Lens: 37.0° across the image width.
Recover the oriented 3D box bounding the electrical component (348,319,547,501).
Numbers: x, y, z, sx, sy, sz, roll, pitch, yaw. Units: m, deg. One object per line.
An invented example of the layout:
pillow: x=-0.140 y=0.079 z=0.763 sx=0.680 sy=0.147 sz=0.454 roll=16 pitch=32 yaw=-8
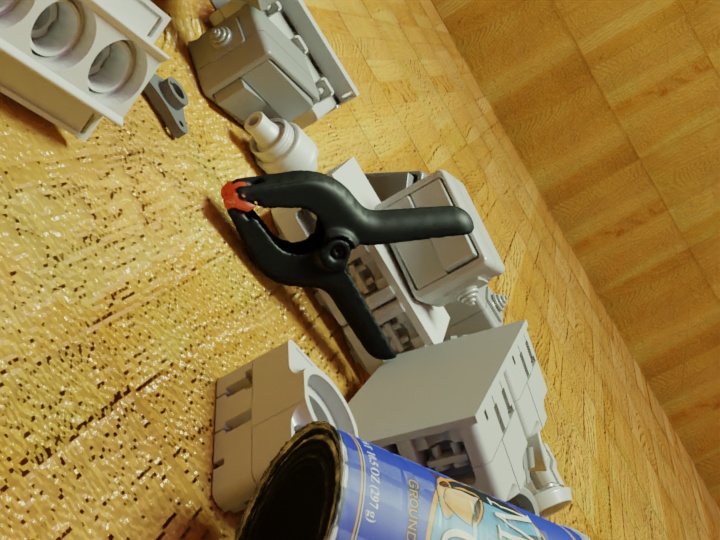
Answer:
electrical component: x=0.051 y=0.098 z=0.675 sx=0.060 sy=0.105 sz=0.186 roll=70 pitch=21 yaw=-7

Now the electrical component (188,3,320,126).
electrical component: x=-0.082 y=-0.150 z=0.816 sx=0.096 sy=0.062 sz=0.061 roll=36 pitch=29 yaw=-56

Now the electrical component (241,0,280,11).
electrical component: x=-0.098 y=-0.266 z=0.807 sx=0.150 sy=0.062 sz=0.089 roll=37 pitch=-28 yaw=43

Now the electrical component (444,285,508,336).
electrical component: x=0.081 y=0.038 z=0.933 sx=0.061 sy=0.096 sz=0.061 roll=58 pitch=16 yaw=-13

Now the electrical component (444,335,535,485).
electrical component: x=0.097 y=0.111 z=0.843 sx=0.079 sy=0.063 sz=0.121 roll=7 pitch=77 yaw=-71

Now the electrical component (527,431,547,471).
electrical component: x=0.124 y=0.155 z=0.918 sx=0.044 sy=0.065 sz=0.044 roll=-12 pitch=90 yaw=-82

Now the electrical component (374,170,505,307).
electrical component: x=0.060 y=-0.017 z=0.793 sx=0.096 sy=0.062 sz=0.061 roll=66 pitch=16 yaw=17

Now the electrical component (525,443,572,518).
electrical component: x=0.155 y=0.193 z=0.968 sx=0.078 sy=0.058 sz=0.057 roll=31 pitch=30 yaw=-62

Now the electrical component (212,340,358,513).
electrical component: x=-0.037 y=0.086 z=0.553 sx=0.050 sy=0.056 sz=0.089 roll=51 pitch=18 yaw=-32

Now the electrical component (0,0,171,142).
electrical component: x=-0.158 y=-0.124 z=0.516 sx=0.063 sy=0.078 sz=0.121 roll=36 pitch=1 yaw=31

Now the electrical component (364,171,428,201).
electrical component: x=0.015 y=-0.045 z=0.893 sx=0.061 sy=0.096 sz=0.061 roll=34 pitch=60 yaw=-59

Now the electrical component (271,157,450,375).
electrical component: x=0.000 y=0.000 z=0.810 sx=0.150 sy=0.062 sz=0.089 roll=59 pitch=16 yaw=-7

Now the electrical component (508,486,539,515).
electrical component: x=0.087 y=0.178 z=0.778 sx=0.052 sy=0.074 sz=0.138 roll=-38 pitch=108 yaw=-32

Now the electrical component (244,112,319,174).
electrical component: x=-0.063 y=-0.095 z=0.816 sx=0.062 sy=0.043 sz=0.043 roll=44 pitch=23 yaw=-43

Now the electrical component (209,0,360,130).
electrical component: x=-0.068 y=-0.178 z=0.904 sx=0.121 sy=0.079 sz=0.063 roll=57 pitch=38 yaw=-12

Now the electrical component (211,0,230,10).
electrical component: x=-0.099 y=-0.248 z=0.977 sx=0.099 sy=0.064 sz=0.099 roll=57 pitch=2 yaw=-3
